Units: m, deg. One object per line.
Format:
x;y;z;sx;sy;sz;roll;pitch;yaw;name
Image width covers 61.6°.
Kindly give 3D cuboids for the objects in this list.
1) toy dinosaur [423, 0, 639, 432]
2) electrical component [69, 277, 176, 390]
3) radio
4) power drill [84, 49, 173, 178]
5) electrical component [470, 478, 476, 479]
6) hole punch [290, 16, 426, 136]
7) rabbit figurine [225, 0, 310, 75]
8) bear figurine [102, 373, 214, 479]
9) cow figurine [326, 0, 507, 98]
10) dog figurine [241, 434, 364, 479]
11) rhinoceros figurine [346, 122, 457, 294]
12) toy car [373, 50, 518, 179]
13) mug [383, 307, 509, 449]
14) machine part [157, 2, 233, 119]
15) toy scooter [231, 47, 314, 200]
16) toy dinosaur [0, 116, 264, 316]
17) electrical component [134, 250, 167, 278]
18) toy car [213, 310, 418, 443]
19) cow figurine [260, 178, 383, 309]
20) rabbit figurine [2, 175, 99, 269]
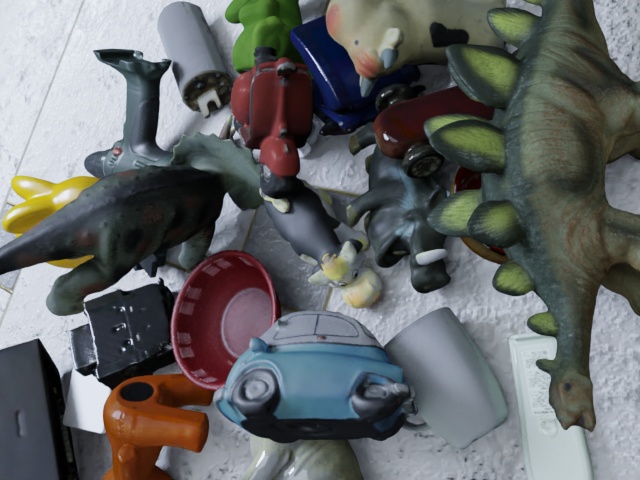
0.187;-0.096;0.421;0.199;0.105;0.471;12;65;5;toy dinosaur
-0.247;0.123;0.689;0.134;0.058;0.115;-22;59;-10;electrical component
-0.382;0.263;0.721;0.073;0.131;0.230;-15;57;-19;radio
-0.282;-0.168;0.785;0.232;0.086;0.207;22;113;31;power drill
0.135;0.239;0.457;0.094;0.021;0.063;23;88;37;electrical component
0.037;-0.188;0.586;0.142;0.092;0.116;-26;51;-21;hole punch
-0.048;-0.290;0.689;0.159;0.121;0.170;22;103;57;rabbit figurine
-0.195;0.261;0.626;0.132;0.120;0.195;3;106;-7;bear figurine
0.097;-0.205;0.529;0.085;0.195;0.127;145;122;-64;cow figurine
0.004;0.189;0.524;0.172;0.121;0.190;24;69;3;dog figurine
0.089;-0.038;0.550;0.112;0.073;0.190;-12;67;18;rhinoceros figurine
0.149;-0.122;0.513;0.202;0.053;0.089;-18;62;-6;toy car
0.105;0.133;0.478;0.109;0.080;0.107;-47;62;19;mug
-0.186;-0.272;0.795;0.079;0.079;0.243;-35;58;20;machine part
-0.050;-0.144;0.562;0.184;0.075;0.135;-110;21;-43;toy scooter
-0.193;-0.031;0.594;0.131;0.405;0.192;43;123;9;toy dinosaur
-0.239;0.003;0.745;0.119;0.048;0.074;37;124;37;electrical component
-0.002;0.109;0.451;0.162;0.109;0.103;-7;57;12;toy car
0.001;-0.002;0.575;0.068;0.098;0.167;-45;54;9;cow figurine
-0.359;-0.042;0.772;0.173;0.162;0.122;-31;51;42;rabbit figurine
